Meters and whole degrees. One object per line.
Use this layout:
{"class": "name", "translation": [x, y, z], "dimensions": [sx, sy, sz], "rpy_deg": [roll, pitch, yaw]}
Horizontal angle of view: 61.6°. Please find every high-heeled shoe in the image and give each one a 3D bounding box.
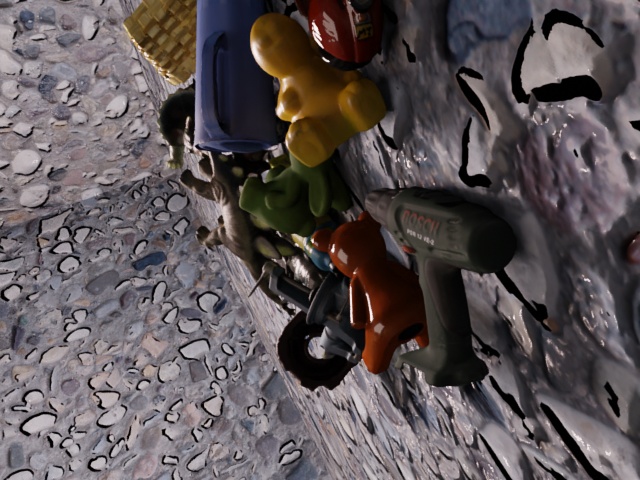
{"class": "high-heeled shoe", "translation": [-0.180, -0.125, 1.168], "dimensions": [0.249, 0.145, 0.086], "rpy_deg": [-31, 66, 52]}

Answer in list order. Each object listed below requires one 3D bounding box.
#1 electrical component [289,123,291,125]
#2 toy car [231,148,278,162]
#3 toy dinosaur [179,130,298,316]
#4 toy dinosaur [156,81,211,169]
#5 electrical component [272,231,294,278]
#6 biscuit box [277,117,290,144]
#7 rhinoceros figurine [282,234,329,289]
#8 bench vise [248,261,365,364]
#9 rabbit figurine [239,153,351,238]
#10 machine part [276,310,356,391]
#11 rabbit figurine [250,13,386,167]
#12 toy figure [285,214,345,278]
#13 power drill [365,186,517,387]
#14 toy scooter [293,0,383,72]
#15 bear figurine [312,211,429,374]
{"class": "electrical component", "translation": [-0.026, -0.167, 0.921], "dimensions": [0.094, 0.021, 0.063], "rpy_deg": [65, 164, 3]}
{"class": "toy car", "translation": [-0.146, -0.216, 1.072], "dimensions": [0.202, 0.089, 0.053], "rpy_deg": [-117, 9, -49]}
{"class": "toy dinosaur", "translation": [-0.147, -0.018, 1.074], "dimensions": [0.199, 0.105, 0.470], "rpy_deg": [12, 138, 28]}
{"class": "toy dinosaur", "translation": [-0.268, -0.288, 1.211], "dimensions": [0.405, 0.131, 0.192], "rpy_deg": [-90, 9, -50]}
{"class": "electrical component", "translation": [-0.081, 0.026, 1.310], "dimensions": [0.115, 0.058, 0.134], "rpy_deg": [57, 162, 24]}
{"class": "biscuit box", "translation": [-0.115, -0.249, 1.017], "dimensions": [0.203, 0.063, 0.059], "rpy_deg": [50, 157, 44]}
{"class": "rhinoceros figurine", "translation": [-0.035, 0.055, 1.169], "dimensions": [0.191, 0.073, 0.111], "rpy_deg": [49, 158, 46]}
{"class": "bench vise", "translation": [-0.005, 0.120, 1.007], "dimensions": [0.241, 0.129, 0.223], "rpy_deg": [28, 144, 12]}
{"class": "rabbit figurine", "translation": [-0.032, -0.093, 0.856], "dimensions": [0.159, 0.121, 0.170], "rpy_deg": [44, 127, 20]}
{"class": "machine part", "translation": [-0.004, 0.225, 1.124], "dimensions": [0.179, 0.179, 0.056], "rpy_deg": [64, 166, 8]}
{"class": "rabbit figurine", "translation": [-0.014, -0.200, 0.650], "dimensions": [0.173, 0.122, 0.162], "rpy_deg": [47, -159, -24]}
{"class": "toy figure", "translation": [-0.003, -0.005, 0.951], "dimensions": [0.082, 0.089, 0.180], "rpy_deg": [93, 152, -42]}
{"class": "power drill", "translation": [0.122, 0.044, 0.599], "dimensions": [0.232, 0.086, 0.207], "rpy_deg": [-169, 79, -65]}
{"class": "toy scooter", "translation": [0.014, -0.274, 0.550], "dimensions": [0.135, 0.075, 0.184], "rpy_deg": [104, 144, -64]}
{"class": "bear figurine", "translation": [0.074, 0.064, 0.751], "dimensions": [0.196, 0.120, 0.131], "rpy_deg": [56, 165, 38]}
